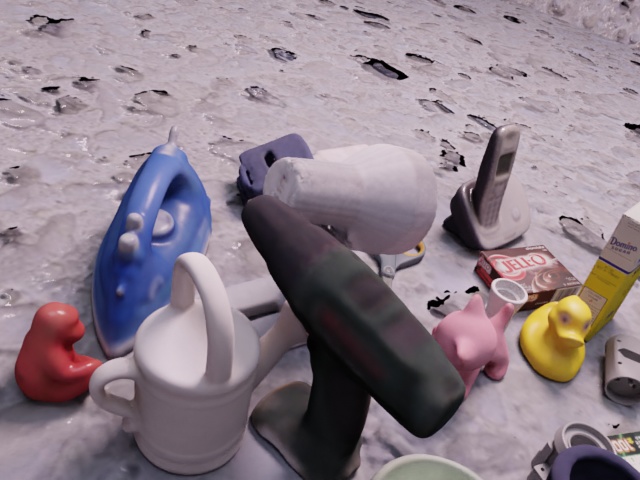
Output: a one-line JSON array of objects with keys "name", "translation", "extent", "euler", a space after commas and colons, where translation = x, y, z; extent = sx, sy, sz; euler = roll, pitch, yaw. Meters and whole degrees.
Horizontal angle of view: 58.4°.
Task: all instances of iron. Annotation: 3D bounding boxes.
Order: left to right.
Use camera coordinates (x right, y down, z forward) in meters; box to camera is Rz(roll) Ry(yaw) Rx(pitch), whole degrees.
[{"name": "iron", "translation": [-0.186, -0.012, 0.623], "extent": [0.118, 0.141, 0.258], "euler": [10, 36, -6]}]

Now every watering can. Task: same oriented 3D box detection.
[{"name": "watering can", "translation": [-0.094, 0.092, 0.471], "extent": [0.100, 0.194, 0.173], "euler": [35, 41, 26]}]

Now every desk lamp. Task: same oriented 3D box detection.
[{"name": "desk lamp", "translation": [0.006, 0.002, 0.607], "extent": [0.204, 0.213, 0.117], "euler": [-13, 44, -32]}]

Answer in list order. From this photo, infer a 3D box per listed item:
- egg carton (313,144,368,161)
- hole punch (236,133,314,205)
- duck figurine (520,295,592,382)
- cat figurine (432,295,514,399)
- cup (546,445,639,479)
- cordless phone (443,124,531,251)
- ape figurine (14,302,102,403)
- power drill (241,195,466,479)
[{"name": "egg carton", "translation": [0.049, -0.092, 0.868], "extent": [0.151, 0.069, 0.107], "euler": [-15, 45, -34]}, {"name": "hole punch", "translation": [-0.065, -0.096, 0.818], "extent": [0.101, 0.091, 0.108], "euler": [-3, 39, -22]}, {"name": "duck figurine", "translation": [0.287, 0.103, 0.677], "extent": [0.077, 0.086, 0.104], "euler": [17, 36, 4]}, {"name": "cat figurine", "translation": [0.162, 0.105, 0.605], "extent": [0.128, 0.118, 0.067], "euler": [-18, 47, -36]}, {"name": "cup", "translation": [0.218, 0.242, 0.461], "extent": [0.091, 0.095, 0.117], "euler": [12, 36, -3]}, {"name": "cordless phone", "translation": [0.269, -0.084, 0.835], "extent": [0.148, 0.185, 0.094], "euler": [-22, 49, -39]}, {"name": "ape figurine", "translation": [-0.231, 0.094, 0.508], "extent": [0.076, 0.092, 0.077], "euler": [-11, 43, -30]}, {"name": "power drill", "translation": [0.003, 0.098, 0.483], "extent": [0.229, 0.208, 0.076], "euler": [36, 41, 27]}]
